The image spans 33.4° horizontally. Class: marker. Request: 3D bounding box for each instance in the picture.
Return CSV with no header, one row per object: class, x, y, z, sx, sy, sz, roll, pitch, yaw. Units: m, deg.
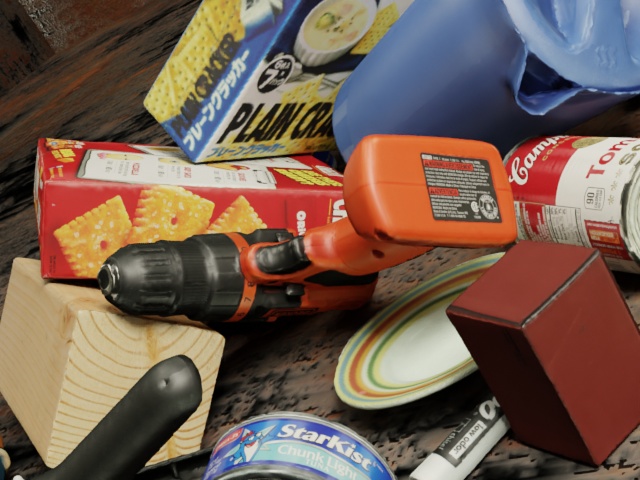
marker,0.088,0.075,0.495,0.121,0.020,0.020,-41,19,-22

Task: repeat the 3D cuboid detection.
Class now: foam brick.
foam brick,0.102,0.047,0.455,0.051,0.078,0.053,-39,22,-22

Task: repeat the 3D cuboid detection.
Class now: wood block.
wood block,-0.145,0.075,0.688,0.090,0.091,0.206,13,1,-26

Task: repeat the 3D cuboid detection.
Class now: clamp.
clamp,-0.111,0.130,0.508,0.210,0.036,0.164,-32,-27,9

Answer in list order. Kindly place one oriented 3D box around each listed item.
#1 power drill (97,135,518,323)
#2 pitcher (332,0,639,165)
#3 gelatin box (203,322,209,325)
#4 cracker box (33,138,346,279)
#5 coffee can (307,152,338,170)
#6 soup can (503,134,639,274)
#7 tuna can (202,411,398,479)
power drill,-0.004,0.001,0.576,0.184,0.057,0.188,-2,-14,-39
pitcher,0.107,-0.117,0.672,0.149,0.145,0.243,-14,-9,-27
gelatin box,-0.107,0.045,0.831,0.073,0.030,0.089,-20,23,29
cracker box,-0.088,-0.021,0.745,0.213,0.072,0.164,2,13,-17
coffee can,-0.063,-0.097,0.927,0.103,0.140,0.103,-28,21,12
soup can,0.147,-0.020,0.554,0.068,0.068,0.102,0,6,-27
tuna can,-0.010,0.116,0.451,0.086,0.086,0.033,0,32,15
